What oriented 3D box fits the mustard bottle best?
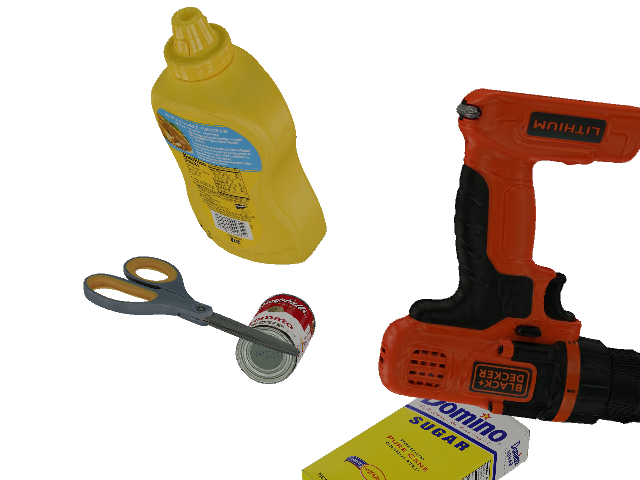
[{"bbox_3d":[-0.059,-0.068,0.686,0.096,0.058,0.191,20,-33,29],"label":"mustard bottle"}]

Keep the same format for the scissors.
[{"bbox_3d":[-0.105,0.053,0.931,0.202,0.016,0.096,12,28,8],"label":"scissors"}]

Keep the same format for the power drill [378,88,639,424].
[{"bbox_3d":[0.135,0.013,0.611,0.184,0.188,0.057,7,8,-5],"label":"power drill"}]

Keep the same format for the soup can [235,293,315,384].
[{"bbox_3d":[-0.048,0.106,1.158,0.068,0.068,0.102,0,16,11],"label":"soup can"}]

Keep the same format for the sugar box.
[{"bbox_3d":[0.081,0.187,0.894,0.176,0.048,0.093,-29,44,-26],"label":"sugar box"}]
